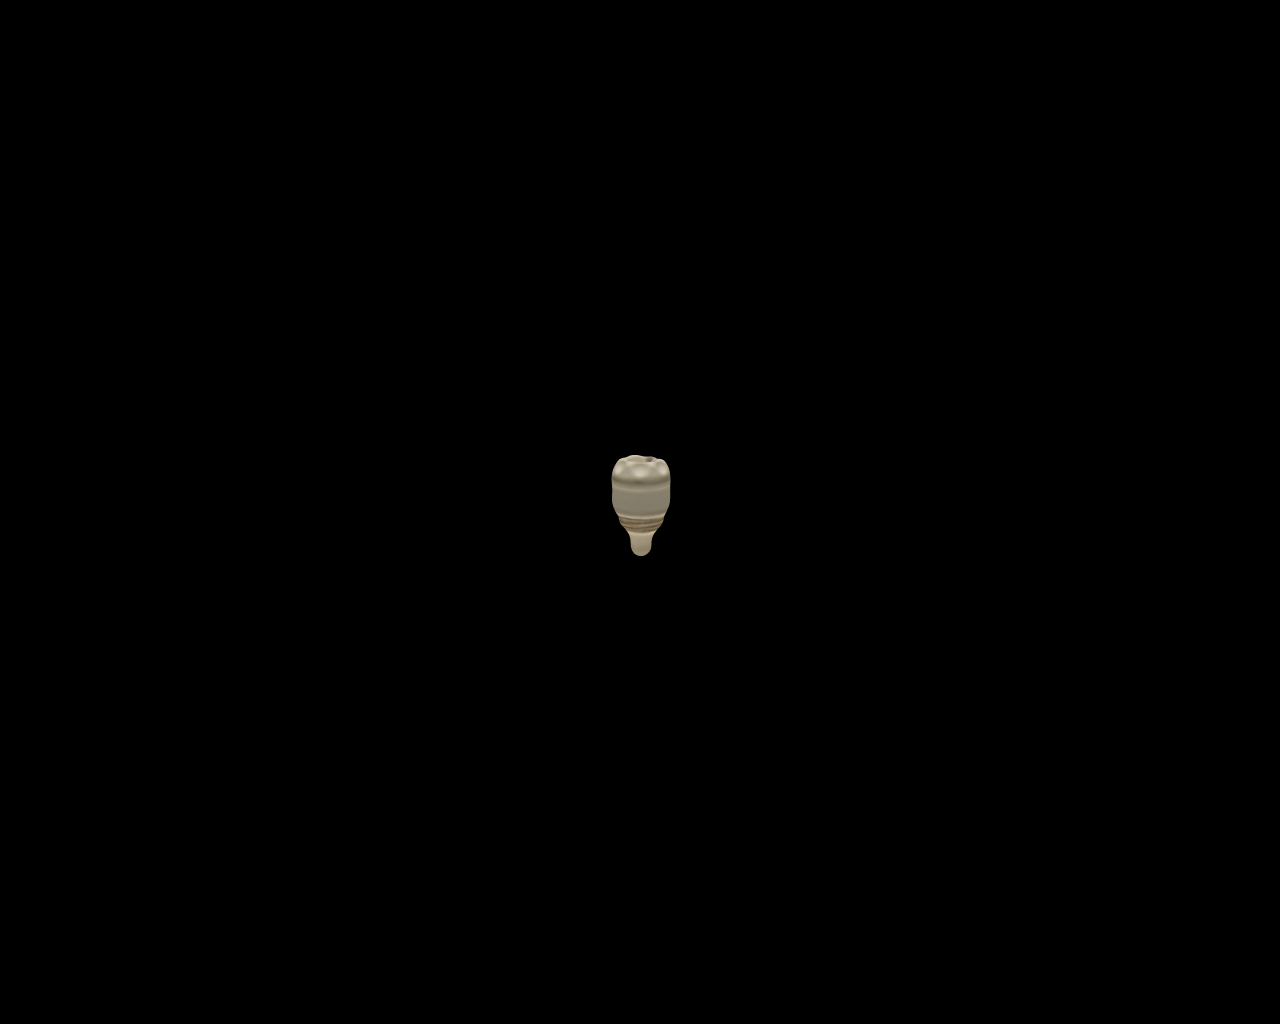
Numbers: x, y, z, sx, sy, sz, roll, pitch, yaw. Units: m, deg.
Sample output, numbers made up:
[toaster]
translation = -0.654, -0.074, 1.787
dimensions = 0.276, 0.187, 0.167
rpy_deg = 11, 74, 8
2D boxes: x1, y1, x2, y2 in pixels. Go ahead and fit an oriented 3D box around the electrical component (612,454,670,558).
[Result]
[electrical component]
translation = 0.001, -0.003, 0.650
dimensions = 0.035, 0.061, 0.035
rpy_deg = 0, 15, 0
